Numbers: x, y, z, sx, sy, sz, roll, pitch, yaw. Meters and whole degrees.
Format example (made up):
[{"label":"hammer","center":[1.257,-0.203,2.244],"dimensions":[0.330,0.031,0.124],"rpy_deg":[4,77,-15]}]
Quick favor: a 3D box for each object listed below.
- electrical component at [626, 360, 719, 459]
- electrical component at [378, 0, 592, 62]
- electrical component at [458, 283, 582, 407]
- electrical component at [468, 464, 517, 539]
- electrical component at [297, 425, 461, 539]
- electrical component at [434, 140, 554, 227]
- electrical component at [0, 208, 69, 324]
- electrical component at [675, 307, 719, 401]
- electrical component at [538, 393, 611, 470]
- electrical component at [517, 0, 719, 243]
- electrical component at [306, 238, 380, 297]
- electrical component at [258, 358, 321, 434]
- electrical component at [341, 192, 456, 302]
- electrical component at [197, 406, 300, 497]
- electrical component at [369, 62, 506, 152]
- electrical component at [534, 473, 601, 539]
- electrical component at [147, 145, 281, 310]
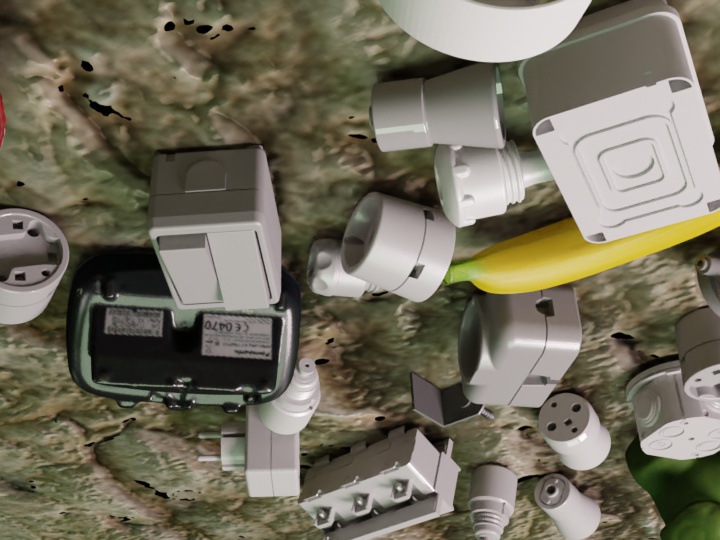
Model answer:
[{"label":"electrical component","center":[0.244,0.104,0.808],"dimensions":[0.080,0.051,0.080],"rpy_deg":[-2,146,-1]},{"label":"electrical component","center":[0.051,-0.132,0.413],"dimensions":[0.099,0.099,0.064],"rpy_deg":[2,151,-7]},{"label":"electrical component","center":[0.101,0.049,0.715],"dimensions":[0.059,0.053,0.095],"rpy_deg":[5,145,-10]},{"label":"electrical component","center":[0.113,0.205,0.929],"dimensions":[0.040,0.078,0.040],"rpy_deg":[9,141,7]},{"label":"electrical component","center":[0.013,0.179,0.890],"dimensions":[0.121,0.078,0.063],"rpy_deg":[-26,117,30]},{"label":"electrical component","center":[0.073,-0.051,0.577],"dimensions":[0.062,0.048,0.048],"rpy_deg":[-11,145,0]},{"label":"electrical component","center":[-0.201,0.000,0.625],"dimensions":[0.055,0.055,0.047],"rpy_deg":[12,147,-20]},{"label":"electrical component","center":[0.247,0.057,0.742],"dimensions":[0.055,0.047,0.055],"rpy_deg":[-2,146,-1]},{"label":"electrical component","center":[0.167,0.126,0.840],"dimensions":[0.045,0.045,0.055],"rpy_deg":[-17,143,20]},{"label":"electrical component","center":[0.132,-0.073,0.536],"dimensions":[0.078,0.057,0.113],"rpy_deg":[-16,143,19]},{"label":"electrical component","center":[0.000,0.000,0.655],"dimensions":[0.061,0.035,0.035],"rpy_deg":[6,145,-16]},{"label":"electrical component","center":[-0.048,0.087,0.774],"dimensions":[0.040,0.040,0.078],"rpy_deg":[8,144,-15]},{"label":"electrical component","center":[0.021,-0.014,0.618],"dimensions":[0.047,0.055,0.055],"rpy_deg":[18,141,-22]},{"label":"electrical component","center":[-0.085,0.133,0.815],"dimensions":[0.077,0.065,0.047],"rpy_deg":[-1,146,-2]},{"label":"electrical component","center":[0.038,-0.079,0.536],"dimensions":[0.065,0.044,0.044],"rpy_deg":[-5,146,13]},{"label":"electrical component","center":[0.185,0.211,0.970],"dimensions":[0.044,0.044,0.065],"rpy_deg":[-20,137,24]},{"label":"electrical component","center":[-0.078,-0.015,0.603],"dimensions":[0.062,0.061,0.096],"rpy_deg":[-4,146,2]}]
